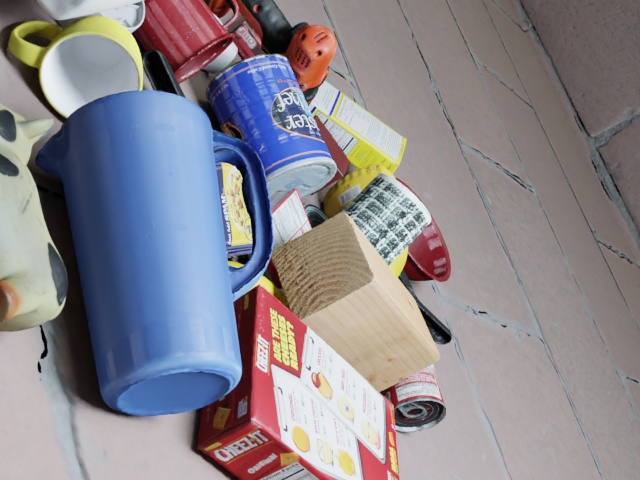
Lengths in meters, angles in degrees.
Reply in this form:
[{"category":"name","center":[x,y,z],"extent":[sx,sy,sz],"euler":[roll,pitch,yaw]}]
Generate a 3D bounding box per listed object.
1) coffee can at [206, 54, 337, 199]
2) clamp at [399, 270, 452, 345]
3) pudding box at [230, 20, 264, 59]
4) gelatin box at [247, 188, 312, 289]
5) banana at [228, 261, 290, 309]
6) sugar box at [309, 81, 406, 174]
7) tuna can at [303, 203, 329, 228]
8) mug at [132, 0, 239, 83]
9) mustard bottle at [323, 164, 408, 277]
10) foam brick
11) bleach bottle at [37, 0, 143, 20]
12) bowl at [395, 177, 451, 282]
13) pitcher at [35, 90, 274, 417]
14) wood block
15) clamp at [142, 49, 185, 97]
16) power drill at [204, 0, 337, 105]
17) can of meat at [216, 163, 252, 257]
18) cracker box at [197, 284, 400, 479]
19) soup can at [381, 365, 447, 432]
[{"category":"coffee can","center":[-0.055,-0.120,1.188],"extent":[0.102,0.103,0.140],"euler":[8,55,-61]},{"category":"clamp","center":[0.108,0.079,1.356],"extent":[0.171,0.039,0.120],"euler":[64,23,10]},{"category":"pudding box","center":[-0.068,-0.254,1.397],"extent":[0.090,0.039,0.113],"euler":[54,24,-13]},{"category":"gelatin box","center":[-0.043,-0.002,1.117],"extent":[0.089,0.030,0.073],"euler":[-49,125,-47]},{"category":"banana","center":[-0.053,0.077,1.052],"extent":[0.197,0.037,0.069],"euler":[43,48,-30]},{"category":"sugar box","center":[0.029,-0.152,1.404],"extent":[0.176,0.048,0.093],"euler":[33,28,-7]},{"category":"tuna can","center":[-0.008,0.002,1.225],"extent":[0.086,0.034,0.086],"euler":[44,28,-31]},{"category":"mug","center":[-0.142,-0.230,1.139],"extent":[0.081,0.117,0.093],"euler":[53,-6,-2]},{"category":"mustard bottle","center":[0.058,0.003,1.275],"extent":[0.058,0.096,0.191],"euler":[39,31,-40]},{"category":"foam brick","center":[-0.008,-0.106,1.327],"extent":[0.078,0.053,0.051],"euler":[54,24,-16]},{"category":"bleach bottle","center":[-0.190,-0.275,1.012],"extent":[0.102,0.068,0.250],"euler":[62,25,-10]},{"category":"bowl","center":[0.109,-0.004,1.435],"extent":[0.162,0.055,0.162],"euler":[44,28,-31]},{"category":"pitcher","center":[-0.124,0.011,0.858],"extent":[0.144,0.149,0.243],"euler":[34,37,-56]},{"category":"wood block","center":[0.041,0.071,1.109],"extent":[0.206,0.090,0.091],"euler":[49,16,-53]},{"category":"clamp","center":[-0.125,-0.087,1.086],"extent":[0.209,0.036,0.164],"euler":[41,38,-39]},{"category":"power drill","center":[-0.069,-0.240,1.279],"extent":[0.188,0.185,0.057],"euler":[46,60,6]},{"category":"can of meat","center":[-0.096,-0.031,1.019],"extent":[0.083,0.058,0.102],"euler":[-7,91,-57]},{"category":"cracker box","center":[-0.014,0.169,0.973],"extent":[0.213,0.072,0.164],"euler":[43,27,-30]},{"category":"soup can","center":[0.101,0.158,1.215],"extent":[0.068,0.069,0.102],"euler":[37,32,-42]}]
